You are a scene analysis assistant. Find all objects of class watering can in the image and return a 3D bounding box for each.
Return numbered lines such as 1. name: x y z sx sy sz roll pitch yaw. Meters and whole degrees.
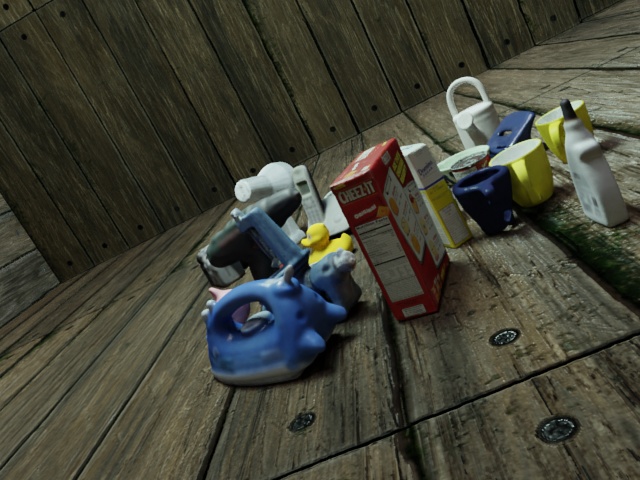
1. watering can: 0.367 -0.290 1.353 0.101 0.194 0.173 -25 14 12

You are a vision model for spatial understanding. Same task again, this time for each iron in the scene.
1. iron: -0.098 0.125 0.836 0.257 0.141 0.119 -19 16 32

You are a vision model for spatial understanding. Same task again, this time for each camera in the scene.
1. camera: -0.240 0.044 1.492 0.137 0.101 0.142 -34 15 -23

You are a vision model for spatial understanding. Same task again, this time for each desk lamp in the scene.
1. desk lamp: -0.123 -0.082 1.491 0.117 0.214 0.204 -17 17 36

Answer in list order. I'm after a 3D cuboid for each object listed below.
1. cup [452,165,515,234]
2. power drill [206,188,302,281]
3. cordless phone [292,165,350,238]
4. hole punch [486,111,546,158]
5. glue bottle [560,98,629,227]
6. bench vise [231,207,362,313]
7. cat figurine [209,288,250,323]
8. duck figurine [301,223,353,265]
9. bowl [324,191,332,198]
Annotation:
1. cup: 0.267 -0.055 0.893 0.091 0.095 0.118 -25 14 11
2. power drill: -0.085 0.032 1.008 0.229 0.208 0.076 -19 16 30
3. cordless phone: 0.011 -0.098 1.353 0.147 0.185 0.094 -17 18 38
4. hole punch: 0.407 -0.214 1.215 0.101 0.091 0.108 -31 14 -13
5. glue bottle: 0.348 -0.104 0.747 0.037 0.173 0.078 -26 14 8
6. bench vise: -0.040 0.027 0.914 0.207 0.220 0.121 -22 15 21
7. cat figurine: -0.157 0.127 0.993 0.067 0.118 0.127 -36 16 -31
8. duck figurine: 0.011 0.004 1.188 0.104 0.086 0.077 -23 14 18
9. bowl: 0.097 -0.111 1.469 0.167 0.075 0.167 -26 14 7
